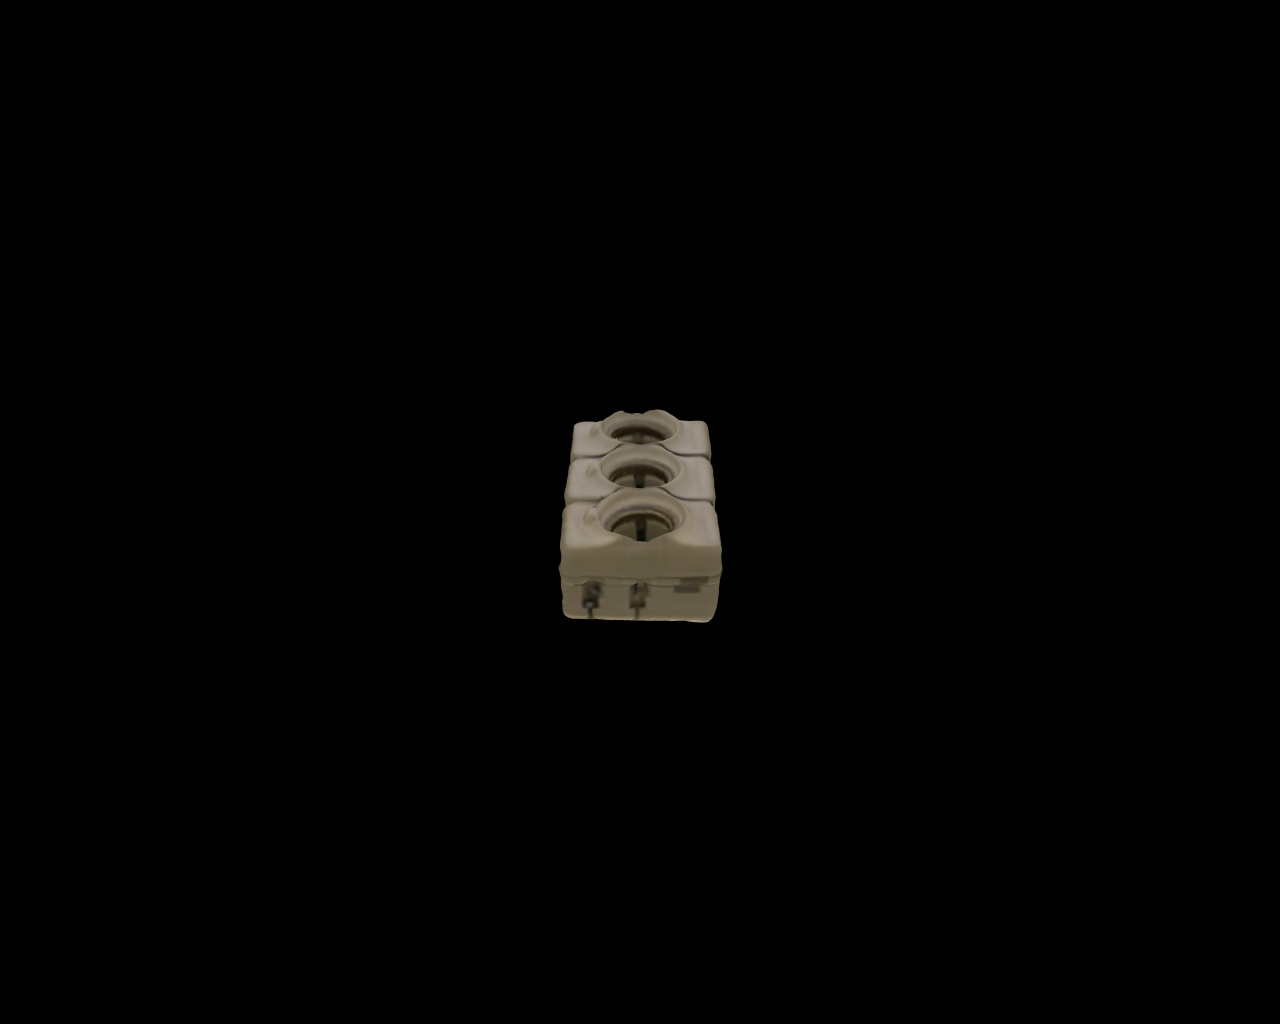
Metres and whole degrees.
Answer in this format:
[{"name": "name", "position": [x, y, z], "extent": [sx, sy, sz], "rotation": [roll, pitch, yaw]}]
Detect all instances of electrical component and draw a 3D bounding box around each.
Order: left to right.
[{"name": "electrical component", "position": [0.001, -0.003, 0.650], "extent": [0.089, 0.061, 0.150], "rotation": [0, 32, 0]}]
